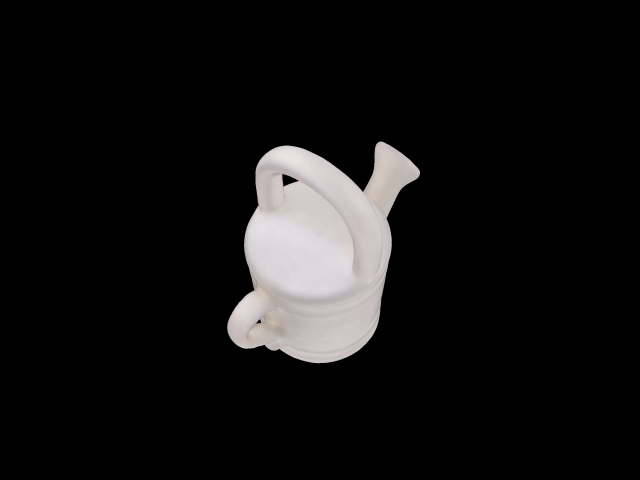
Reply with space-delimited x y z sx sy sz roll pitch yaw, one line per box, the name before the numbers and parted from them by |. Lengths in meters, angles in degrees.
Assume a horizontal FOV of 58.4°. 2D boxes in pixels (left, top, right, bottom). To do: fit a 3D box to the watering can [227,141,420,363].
watering can | 0.002 0.000 0.401 0.100 0.194 0.173 17 61 10
